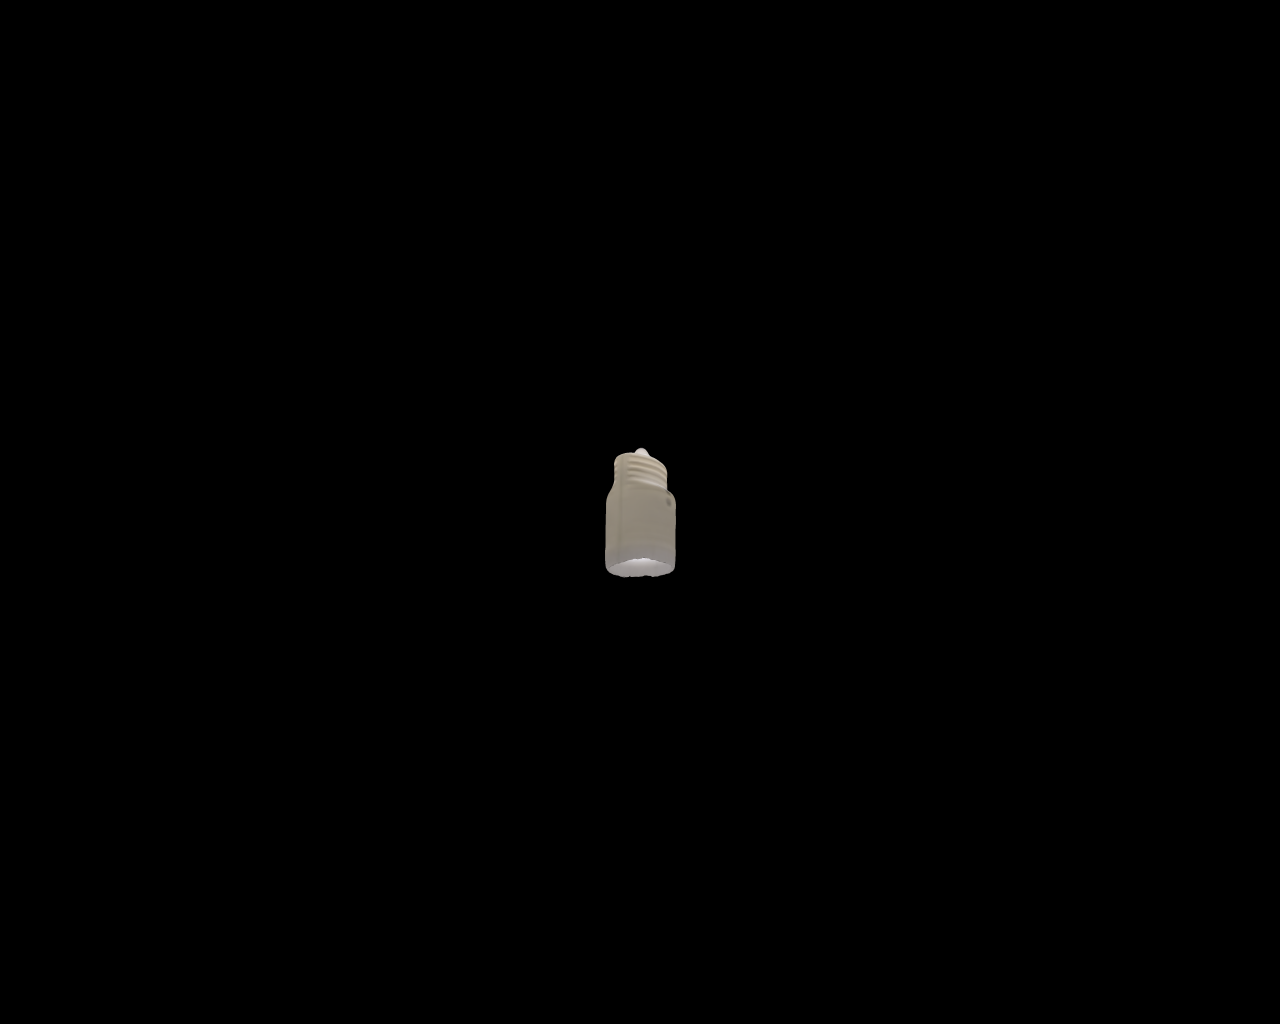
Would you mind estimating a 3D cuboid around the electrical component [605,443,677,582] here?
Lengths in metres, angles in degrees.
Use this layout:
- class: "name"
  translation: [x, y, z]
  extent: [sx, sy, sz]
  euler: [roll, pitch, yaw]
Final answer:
- class: "electrical component"
  translation: [0.001, -0.003, 0.650]
  extent: [0.043, 0.081, 0.043]
  euler: [0, -19, 0]
